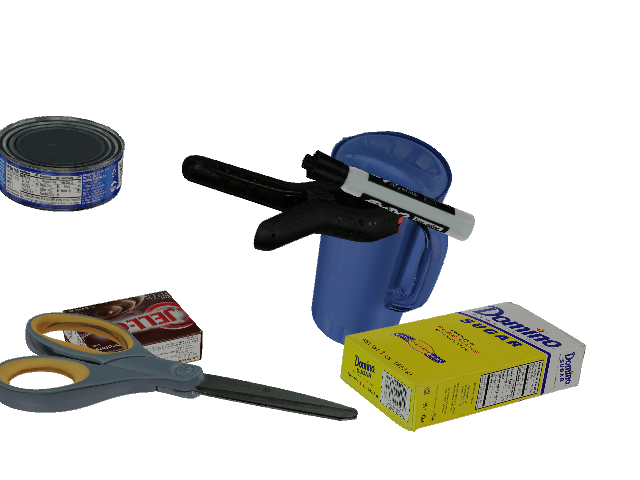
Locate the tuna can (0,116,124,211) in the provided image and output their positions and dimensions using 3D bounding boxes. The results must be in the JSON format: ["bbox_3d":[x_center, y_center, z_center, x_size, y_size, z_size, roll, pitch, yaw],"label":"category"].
[{"bbox_3d":[-0.178,-0.053,0.732,0.086,0.034,0.086,6,29,-4],"label":"tuna can"}]

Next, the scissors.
[{"bbox_3d":[-0.090,0.081,0.567,0.202,0.016,0.096,17,29,28],"label":"scissors"}]

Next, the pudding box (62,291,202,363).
[{"bbox_3d":[-0.182,0.092,1.035,0.113,0.039,0.090,-13,29,-28],"label":"pudding box"}]

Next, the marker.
[{"bbox_3d":[0.044,-0.029,0.690,0.121,0.020,0.020,22,-6,-16],"label":"marker"}]

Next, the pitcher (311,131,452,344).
[{"bbox_3d":[0.064,0.012,1.211,0.145,0.243,0.149,14,40,4],"label":"pitcher"}]

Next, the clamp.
[{"bbox_3d":[-0.006,-0.025,0.960,0.209,0.036,0.165,8,23,-28],"label":"clamp"}]

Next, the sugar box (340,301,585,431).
[{"bbox_3d":[0.114,0.095,0.847,0.175,0.048,0.093,-11,27,-32],"label":"sugar box"}]
